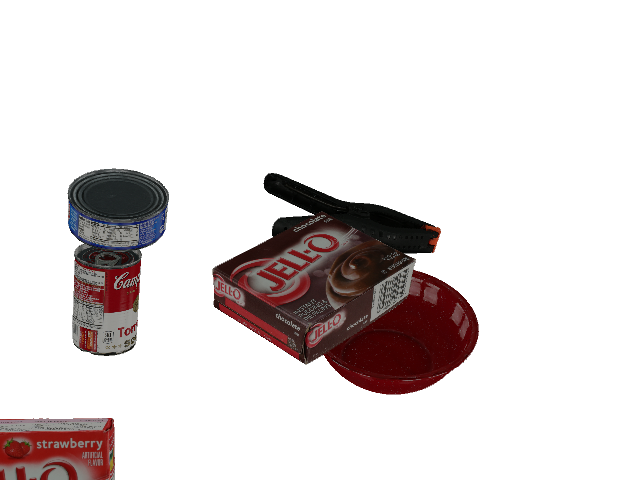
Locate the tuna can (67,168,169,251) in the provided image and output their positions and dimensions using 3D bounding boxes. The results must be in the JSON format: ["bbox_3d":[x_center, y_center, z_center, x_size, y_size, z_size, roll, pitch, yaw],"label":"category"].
[{"bbox_3d":[-0.175,-0.026,0.921,0.086,0.034,0.086,7,32,-4],"label":"tuna can"}]

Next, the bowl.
[{"bbox_3d":[0.065,0.093,1.005,0.162,0.055,0.162,2,37,-2],"label":"bowl"}]

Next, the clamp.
[{"bbox_3d":[0.034,-0.018,1.200,0.210,0.036,0.164,15,21,-5],"label":"clamp"}]

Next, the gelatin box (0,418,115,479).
[{"bbox_3d":[-0.150,0.130,0.546,0.089,0.073,0.030,0,6,-4],"label":"gelatin box"}]

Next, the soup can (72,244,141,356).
[{"bbox_3d":[-0.222,0.060,1.103,0.068,0.102,0.068,6,21,-2],"label":"soup can"}]

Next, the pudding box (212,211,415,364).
[{"bbox_3d":[-0.004,0.029,0.734,0.090,0.039,0.113,29,39,33],"label":"pudding box"}]
